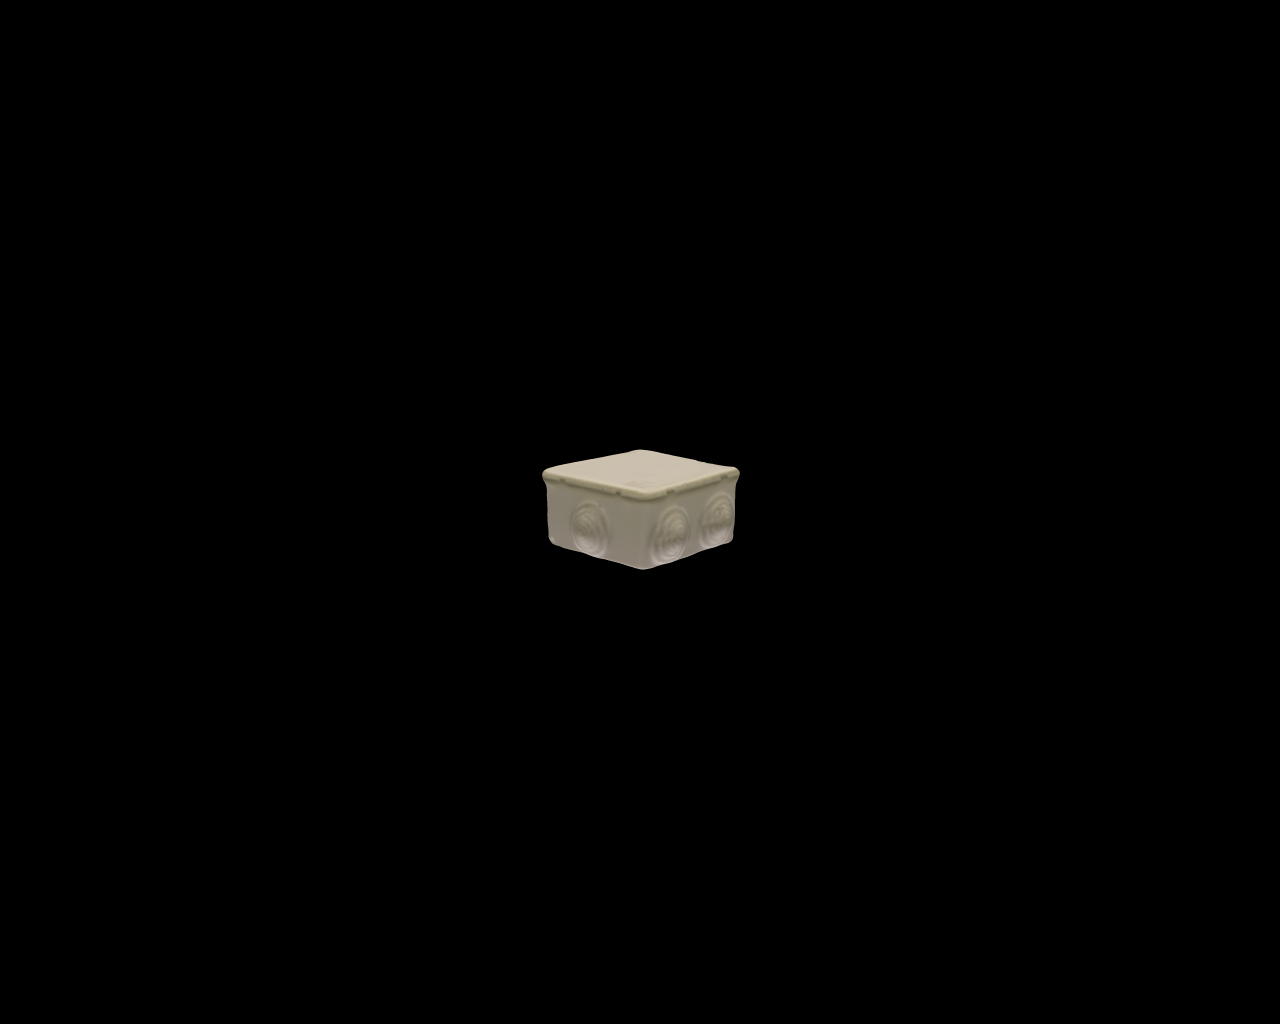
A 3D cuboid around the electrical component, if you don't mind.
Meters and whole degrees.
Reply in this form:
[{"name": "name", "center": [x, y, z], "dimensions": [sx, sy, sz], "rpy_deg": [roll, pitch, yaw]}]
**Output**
[{"name": "electrical component", "center": [0.001, -0.003, 0.650], "dimensions": [0.100, 0.048, 0.100], "rpy_deg": [14, 20, 42]}]
